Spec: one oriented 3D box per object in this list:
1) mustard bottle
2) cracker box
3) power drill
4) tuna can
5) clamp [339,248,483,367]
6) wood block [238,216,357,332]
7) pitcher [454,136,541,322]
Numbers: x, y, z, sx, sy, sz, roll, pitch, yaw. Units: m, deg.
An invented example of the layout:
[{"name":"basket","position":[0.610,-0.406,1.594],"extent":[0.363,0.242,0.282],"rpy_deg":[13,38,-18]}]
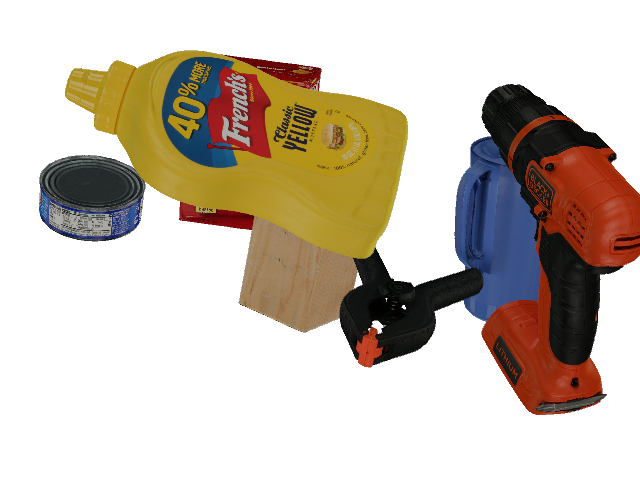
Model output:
[{"name":"mustard bottle","position":[-0.050,-0.059,0.605],"extent":[0.191,0.096,0.058],"rpy_deg":[17,-34,-5]},{"name":"cracker box","position":[-0.093,-0.121,1.369],"extent":[0.164,0.214,0.072],"rpy_deg":[9,23,7]},{"name":"power drill","position":[0.149,0.007,0.713],"extent":[0.057,0.188,0.184],"rpy_deg":[-9,35,-11]},{"name":"tuna can","position":[-0.189,-0.035,0.885],"extent":[0.086,0.034,0.086],"rpy_deg":[8,32,-5]},{"name":"clamp","position":[0.056,0.047,0.902],"extent":[0.120,0.039,0.171],"rpy_deg":[15,27,24]},{"name":"wood block","position":[-0.009,-0.023,1.107],"extent":[0.090,0.206,0.090],"rpy_deg":[21,20,28]},{"name":"pitcher","position":[0.249,-0.010,1.430],"extent":[0.149,0.243,0.145],"rpy_deg":[4,24,4]}]
